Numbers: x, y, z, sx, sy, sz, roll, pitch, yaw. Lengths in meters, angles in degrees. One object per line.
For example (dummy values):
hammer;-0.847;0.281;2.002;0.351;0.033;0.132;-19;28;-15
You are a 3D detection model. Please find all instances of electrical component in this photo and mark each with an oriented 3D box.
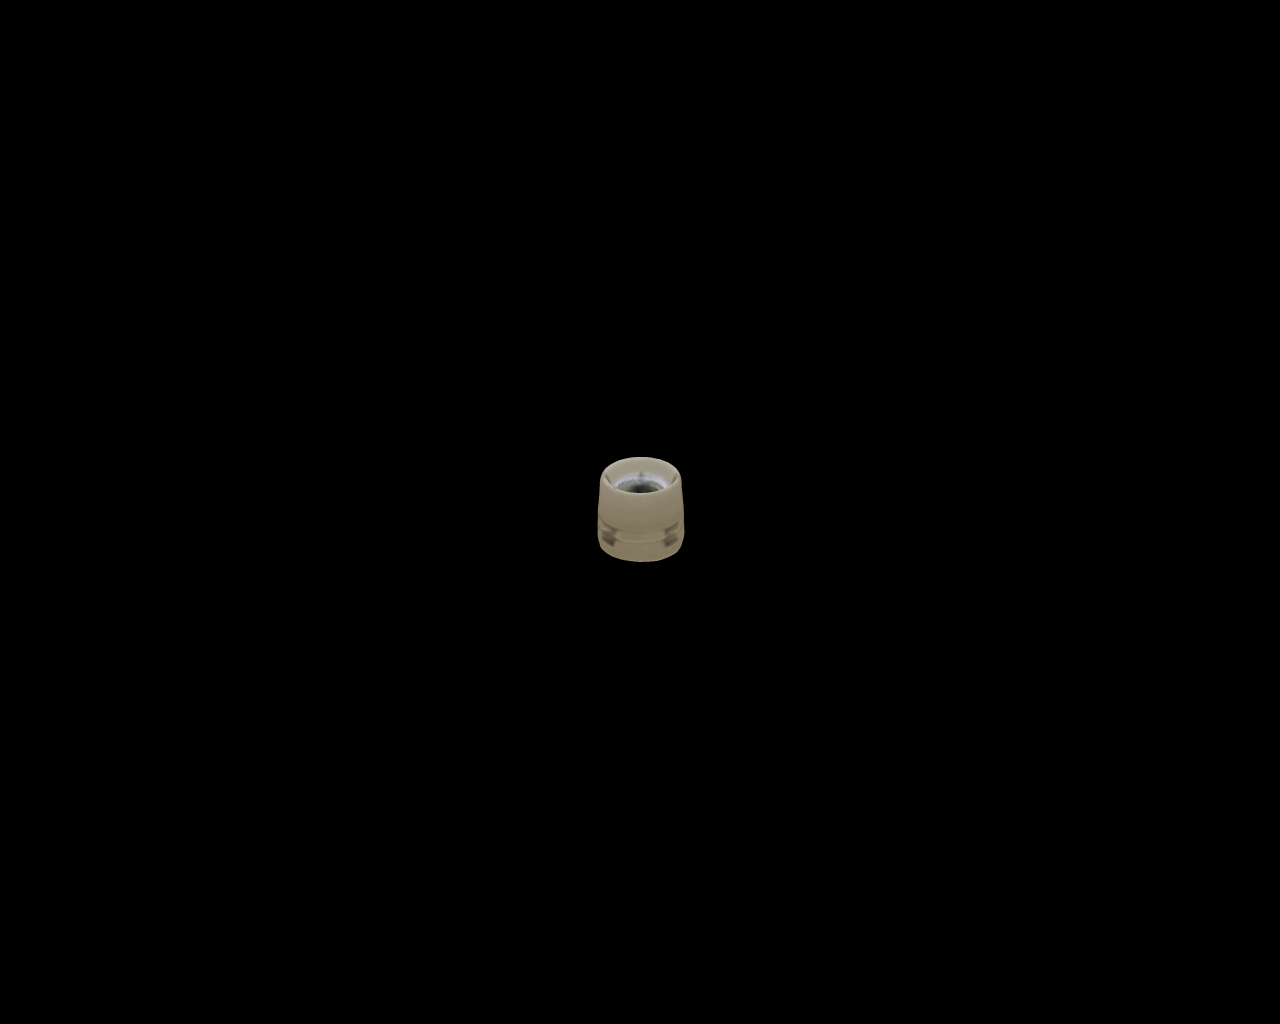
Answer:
electrical component;0.001;-0.003;0.650;0.055;0.047;0.055;0;31;0
